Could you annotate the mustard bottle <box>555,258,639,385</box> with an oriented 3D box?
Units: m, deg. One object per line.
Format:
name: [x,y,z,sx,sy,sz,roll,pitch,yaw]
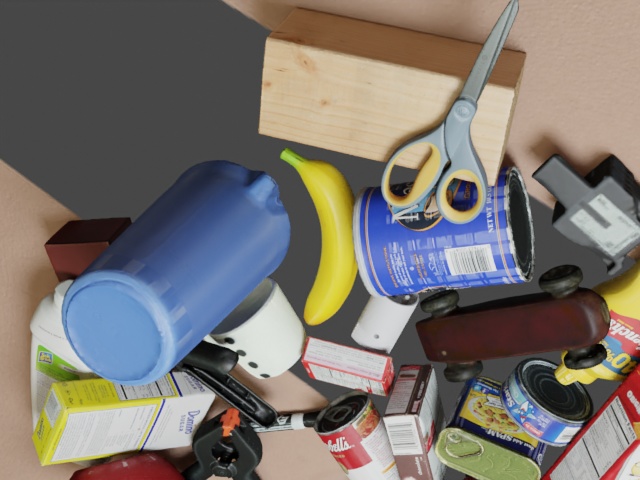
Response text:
mustard bottle: [0.286,0.074,0.967,0.096,0.058,0.192,41,124,-6]

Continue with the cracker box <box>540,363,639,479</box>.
cracker box: [0.323,0.200,0.988,0.164,0.072,0.214,13,127,-22]

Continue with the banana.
banana: [0.008,0.001,1.033,0.070,0.037,0.198,13,123,32]

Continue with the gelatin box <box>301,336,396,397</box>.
gelatin box: [0.030,0.128,1.079,0.089,0.030,0.073,13,162,11]

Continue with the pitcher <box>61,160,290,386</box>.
pitcher: [-0.134,0.035,0.972,0.145,0.242,0.149,6,116,18]

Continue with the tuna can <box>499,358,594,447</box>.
tuna can: [0.217,0.154,1.020,0.086,0.086,0.034,29,122,0]

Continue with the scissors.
scissors: [0.125,-0.087,0.841,0.096,0.016,0.202,36,125,-7]

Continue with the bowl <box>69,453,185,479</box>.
bowl: [-0.220,0.271,1.173,0.162,0.161,0.055,-19,78,27]

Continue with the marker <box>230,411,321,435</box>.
marker: [-0.045,0.202,1.176,0.121,0.020,0.020,-9,116,23]

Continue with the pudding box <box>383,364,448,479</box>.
pudding box: [0.101,0.196,1.082,0.039,0.090,0.113,-4,117,19]

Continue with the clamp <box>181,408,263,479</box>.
clamp: [-0.115,0.250,1.200,0.120,0.039,0.171,2,130,4]

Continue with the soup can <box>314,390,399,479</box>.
soup can: [0.048,0.218,1.124,0.069,0.068,0.102,-24,109,28]

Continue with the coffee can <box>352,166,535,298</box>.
coffee can: [0.111,-0.006,0.952,0.140,0.102,0.103,-7,117,22]

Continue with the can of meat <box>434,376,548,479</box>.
can of meat: [0.175,0.189,1.048,0.102,0.083,0.057,21,134,12]

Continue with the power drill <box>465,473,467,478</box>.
power drill: [0.149,0.313,1.156,0.188,0.057,0.184,-13,110,22]

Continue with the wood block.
wood block: [0.061,-0.124,0.906,0.206,0.090,0.090,13,123,10]

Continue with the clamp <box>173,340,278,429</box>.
clamp: [-0.138,0.123,1.119,0.210,0.036,0.164,24,157,33]

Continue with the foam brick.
foam brick: [-0.234,0.012,1.108,0.078,0.051,0.053,-3,120,20]

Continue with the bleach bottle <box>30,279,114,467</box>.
bleach bottle: [-0.264,0.143,1.161,0.102,0.068,0.251,19,133,8]

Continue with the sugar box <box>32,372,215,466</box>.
sugar box: [-0.209,0.188,1.144,0.048,0.175,0.093,56,132,35]

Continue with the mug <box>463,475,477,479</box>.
mug: [0.174,0.292,1.057,0.093,0.081,0.117,-26,104,25]
